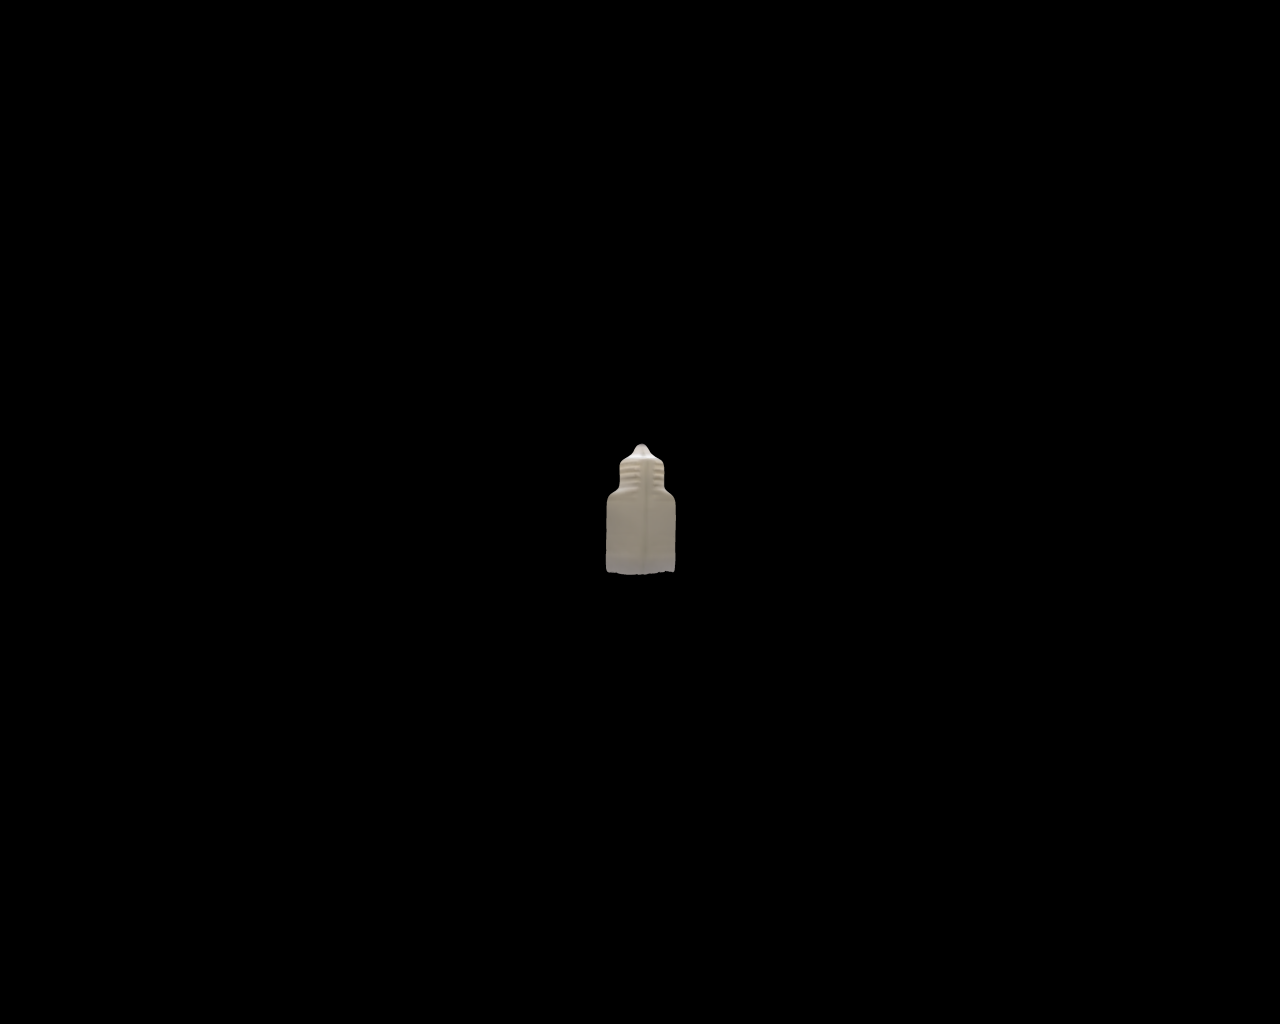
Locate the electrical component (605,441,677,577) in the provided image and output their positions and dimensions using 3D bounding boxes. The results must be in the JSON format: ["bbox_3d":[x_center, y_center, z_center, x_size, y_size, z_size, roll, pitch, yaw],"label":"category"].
[{"bbox_3d":[0.001,-0.003,0.650,0.043,0.081,0.043,0,0,0],"label":"electrical component"}]
